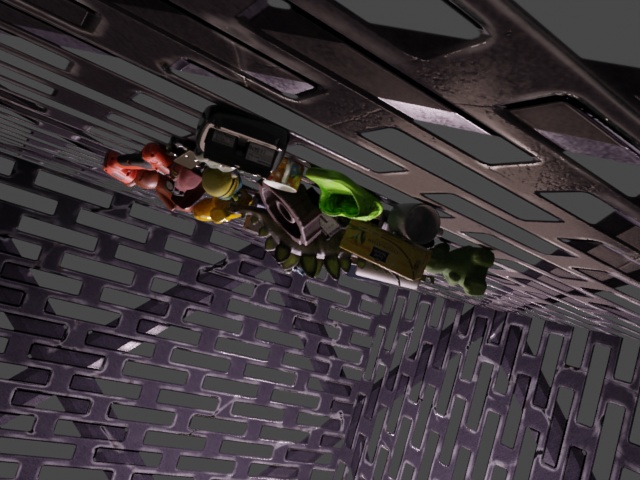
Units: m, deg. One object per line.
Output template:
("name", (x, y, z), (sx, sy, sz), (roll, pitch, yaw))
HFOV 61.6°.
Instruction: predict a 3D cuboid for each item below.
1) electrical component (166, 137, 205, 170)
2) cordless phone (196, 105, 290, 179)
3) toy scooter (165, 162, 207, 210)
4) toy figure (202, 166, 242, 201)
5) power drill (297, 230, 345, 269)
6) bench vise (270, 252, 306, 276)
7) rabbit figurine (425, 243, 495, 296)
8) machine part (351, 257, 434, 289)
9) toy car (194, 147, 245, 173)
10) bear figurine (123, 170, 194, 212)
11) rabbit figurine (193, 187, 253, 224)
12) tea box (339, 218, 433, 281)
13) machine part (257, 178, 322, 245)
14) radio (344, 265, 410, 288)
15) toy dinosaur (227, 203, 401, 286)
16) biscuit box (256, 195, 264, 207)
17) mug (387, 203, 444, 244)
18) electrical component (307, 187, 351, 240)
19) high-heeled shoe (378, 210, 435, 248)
("electrical component", (-0.291, -0.192, 1.180), (0.102, 0.045, 0.078), (19, 146, -41))
("cordless phone", (-0.140, -0.167, 0.916), (0.146, 0.088, 0.184), (17, -174, -18))
("toy scooter", (-0.326, -0.135, 1.309), (0.075, 0.135, 0.184), (40, 179, 12))
("toy figure", (-0.231, -0.136, 1.287), (0.082, 0.089, 0.180), (11, 172, -2))
("power drill", (0.030, 0.020, 1.569), (0.207, 0.086, 0.231), (-35, 137, 24))
("bench vise", (-0.035, 0.007, 1.711), (0.129, 0.224, 0.240), (57, 161, 27))
("rabbit figurine", (0.335, 0.053, 1.376), (0.170, 0.121, 0.159), (14, -169, -8))
("machine part", (0.184, 0.075, 1.426), (0.243, 0.079, 0.079), (13, 173, 6))
("toy car", (-0.177, -0.163, 1.051), (0.073, 0.056, 0.202), (22, 172, -41))
("bear figurine", (-0.436, -0.160, 1.513), (0.196, 0.120, 0.132), (27, -172, -8))
("rabbit figurine", (-0.289, -0.107, 1.545), (0.173, 0.121, 0.162), (-19, -178, 35))
("tea box", (0.137, 0.018, 1.109), (0.170, 0.068, 0.098), (24, -173, 20))
("machine part", (-0.066, -0.073, 1.186), (0.179, 0.056, 0.179), (45, 161, 20))
("radio", (0.190, 0.055, 1.541), (0.229, 0.131, 0.073), (11, -144, -18))
("toy dinosaur", (-0.003, -0.004, 1.337), (0.471, 0.198, 0.105), (15, 179, -8))
("biscuit box", (-0.140, -0.103, 1.457), (0.059, 0.062, 0.202), (19, 173, -8))
("mug", (0.195, -0.037, 1.106), (0.109, 0.080, 0.107), (14, -175, -24))
("electrical component", (0.009, -0.066, 1.240), (0.075, 0.048, 0.119), (-31, 112, 28))
("high-heeled shoe", (0.209, -0.013, 1.271), (0.145, 0.086, 0.248), (10, 176, 7))
